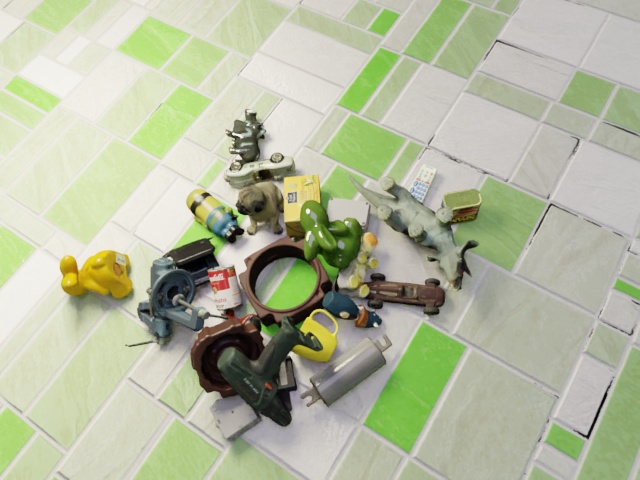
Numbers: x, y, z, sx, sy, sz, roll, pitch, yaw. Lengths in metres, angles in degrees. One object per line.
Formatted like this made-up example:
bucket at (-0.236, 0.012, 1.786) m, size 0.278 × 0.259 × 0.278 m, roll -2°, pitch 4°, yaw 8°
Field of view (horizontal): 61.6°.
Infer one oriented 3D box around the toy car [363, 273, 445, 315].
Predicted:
toy car at (0.204, 0.130, 1.315) m, size 0.202 × 0.053 × 0.089 m, roll 7°, pitch 68°, yaw 8°

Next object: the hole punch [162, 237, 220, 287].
hole punch at (-0.320, 0.058, 1.386) m, size 0.142 × 0.092 × 0.116 m, roll -25°, pitch 27°, yaw -16°

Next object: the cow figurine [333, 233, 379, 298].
cow figurine at (0.090, 0.062, 1.346) m, size 0.068 × 0.098 × 0.167 m, roll 35°, pitch 62°, yaw -28°

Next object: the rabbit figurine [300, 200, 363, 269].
rabbit figurine at (0.006, -0.012, 1.287) m, size 0.121 × 0.170 × 0.159 m, roll -27°, pitch 29°, yaw 30°

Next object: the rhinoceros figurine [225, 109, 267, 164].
rhinoceros figurine at (-0.210, -0.299, 1.544) m, size 0.112 × 0.073 × 0.190 m, roll -12°, pitch 56°, yaw 9°

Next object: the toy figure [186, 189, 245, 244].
toy figure at (-0.282, -0.069, 1.439) m, size 0.082 × 0.089 × 0.180 m, roll -38°, pitch 64°, yaw -21°

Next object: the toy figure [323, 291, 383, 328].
toy figure at (0.079, 0.171, 1.284) m, size 0.154 × 0.058 × 0.064 m, roll 30°, pitch 57°, yaw -21°

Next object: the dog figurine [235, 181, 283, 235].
dog figurine at (-0.155, -0.117, 1.394) m, size 0.121 × 0.190 × 0.172 m, roll -10°, pitch 62°, yaw 1°

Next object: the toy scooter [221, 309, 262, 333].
toy scooter at (-0.224, 0.233, 1.290) m, size 0.184 × 0.075 × 0.135 m, roll -47°, pitch 39°, yaw 0°

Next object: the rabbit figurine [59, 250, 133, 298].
rabbit figurine at (-0.591, 0.100, 1.370) m, size 0.173 × 0.162 × 0.122 m, roll -18°, pitch 75°, yaw 16°

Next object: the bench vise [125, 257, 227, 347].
bench vise at (-0.344, 0.164, 1.267) m, size 0.241 × 0.129 × 0.223 m, roll 16°, pitch 96°, yaw 38°

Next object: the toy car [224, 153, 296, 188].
toy car at (-0.168, -0.190, 1.494) m, size 0.202 × 0.073 × 0.056 m, roll -13°, pitch 64°, yaw -1°

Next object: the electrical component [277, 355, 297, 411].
electrical component at (-0.092, 0.335, 1.247) m, size 0.075 × 0.047 × 0.119 m, roll -8°, pitch 62°, yaw 2°

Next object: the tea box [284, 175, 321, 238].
tea box at (-0.044, -0.091, 1.414) m, size 0.098 × 0.068 × 0.170 m, roll -6°, pitch 49°, yaw 1°

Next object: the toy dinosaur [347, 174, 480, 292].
toy dinosaur at (0.242, -0.043, 1.348) m, size 0.131 × 0.192 × 0.405 m, roll -45°, pitch 52°, yaw 0°

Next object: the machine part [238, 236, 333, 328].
machine part at (-0.086, 0.105, 1.337) m, size 0.201 × 0.087 × 0.201 m, roll -29°, pitch 65°, yaw -7°

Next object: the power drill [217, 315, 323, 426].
power drill at (-0.090, 0.279, 1.172) m, size 0.207 × 0.086 × 0.232 m, roll -45°, pitch 111°, yaw 8°

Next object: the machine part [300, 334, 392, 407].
machine part at (0.064, 0.301, 1.231) m, size 0.243 × 0.079 × 0.079 m, roll -33°, pitch 66°, yaw -11°

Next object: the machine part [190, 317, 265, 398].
machine part at (-0.200, 0.260, 1.199) m, size 0.179 × 0.056 × 0.179 m, roll -4°, pitch 105°, yaw -16°
